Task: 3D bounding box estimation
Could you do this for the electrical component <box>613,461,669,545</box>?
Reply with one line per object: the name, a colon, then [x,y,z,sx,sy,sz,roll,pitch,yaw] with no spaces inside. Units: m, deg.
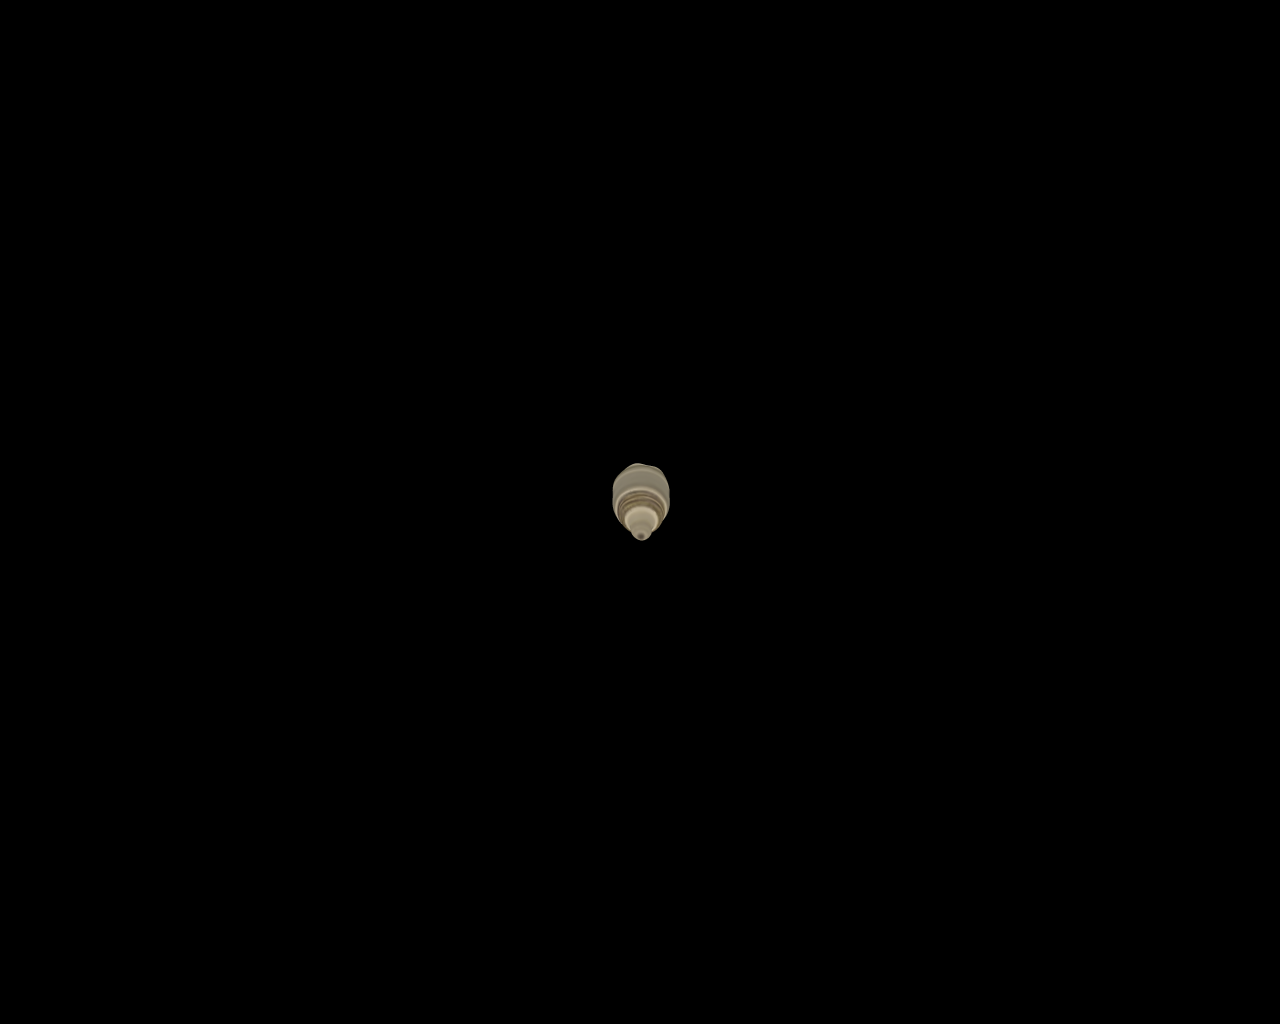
electrical component: [0.001,-0.003,0.650,0.035,0.035,0.061,0,35,0]
